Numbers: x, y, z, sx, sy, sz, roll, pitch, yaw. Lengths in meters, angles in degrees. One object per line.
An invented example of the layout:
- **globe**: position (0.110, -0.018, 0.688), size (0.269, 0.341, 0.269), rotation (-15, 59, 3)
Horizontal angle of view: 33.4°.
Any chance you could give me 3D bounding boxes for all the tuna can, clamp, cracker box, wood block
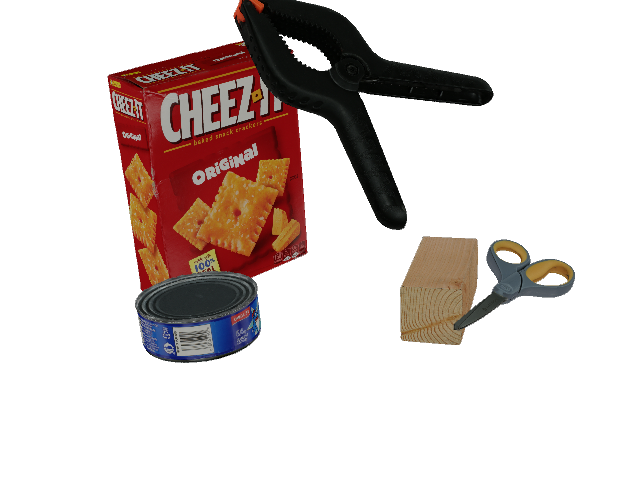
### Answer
- **tuna can**: position (-0.085, 0.053, 0.747), size (0.086, 0.034, 0.086), rotation (-6, 20, 2)
- **clamp**: position (0.018, -0.112, 0.814), size (0.210, 0.164, 0.036), rotation (31, -33, -4)
- **cracker box**: position (-0.097, -0.064, 0.994), size (0.163, 0.214, 0.072), rotation (-22, 31, -34)
- **wood block**: position (0.183, 0.072, 1.622), size (0.091, 0.090, 0.206), rotation (3, 22, 13)

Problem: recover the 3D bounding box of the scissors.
- **scissors**: position (0.162, 0.038, 1.004), size (0.201, 0.016, 0.096), rotation (-11, 38, -40)
